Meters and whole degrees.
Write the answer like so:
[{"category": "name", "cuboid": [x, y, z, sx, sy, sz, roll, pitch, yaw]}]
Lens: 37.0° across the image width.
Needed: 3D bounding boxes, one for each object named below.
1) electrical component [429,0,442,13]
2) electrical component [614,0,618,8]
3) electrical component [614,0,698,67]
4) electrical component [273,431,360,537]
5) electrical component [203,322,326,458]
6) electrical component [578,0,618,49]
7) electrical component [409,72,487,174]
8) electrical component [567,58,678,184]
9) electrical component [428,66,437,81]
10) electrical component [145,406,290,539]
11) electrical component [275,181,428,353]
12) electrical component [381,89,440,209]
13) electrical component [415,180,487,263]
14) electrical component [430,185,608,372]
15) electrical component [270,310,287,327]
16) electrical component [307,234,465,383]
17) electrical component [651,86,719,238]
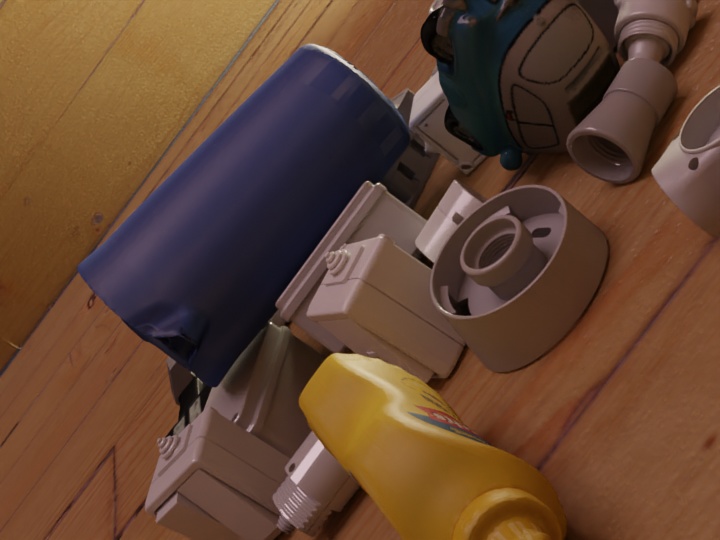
[{"category": "electrical component", "cuboid": [0.110, -0.231, 0.946, 0.053, 0.059, 0.095, -55, 18, -4]}, {"category": "electrical component", "cuboid": [0.177, -0.183, 0.680, 0.048, 0.062, 0.048, -47, 19, 21]}, {"category": "electrical component", "cuboid": [0.173, -0.139, 0.641, 0.048, 0.048, 0.062, -26, 39, 56]}, {"category": "electrical component", "cuboid": [-0.022, 0.123, 0.644, 0.081, 0.043, 0.043, -53, 18, 2]}, {"category": "electrical component", "cuboid": [-0.074, 0.103, 0.792, 0.078, 0.057, 0.113, -41, 21, 35]}, {"category": "electrical component", "cuboid": [0.179, -0.219, 0.751, 0.108, 0.056, 0.108, -48, 18, 17]}, {"category": "electrical component", "cuboid": [0.082, -0.125, 0.812, 0.096, 0.062, 0.061, -43, 21, 32]}, {"category": "electrical component", "cuboid": [0.150, -0.087, 0.604, 0.065, 0.044, 0.044, -56, 17, -21]}, {"category": "electrical component", "cuboid": [0.078, -0.155, 0.910, 0.062, 0.043, 0.043, -29, 30, 51]}, {"category": "electrical component", "cuboid": [-0.094, 0.142, 0.705, 0.061, 0.096, 0.061, -46, 20, 26]}, {"category": "electrical component", "cuboid": [0.000, 0.000, 0.747, 0.108, 0.056, 0.109, -54, -4, 1]}, {"category": "electrical component", "cuboid": [-0.005, -0.057, 0.910, 0.105, 0.060, 0.186, -25, 33, 56]}, {"category": "electrical component", "cuboid": [0.068, -0.021, 0.671, 0.047, 0.055, 0.055, -54, 17, 11]}, {"category": "electrical component", "cuboid": [0.089, 0.004, 0.592, 0.099, 0.064, 0.099, -32, 34, 25]}, {"category": "electrical component", "cuboid": [-0.091, 0.030, 0.993, 0.079, 0.044, 0.077, -27, 32, 55]}, {"category": "electrical component", "cuboid": [0.014, 0.024, 0.652, 0.061, 0.096, 0.062, -62, 19, -16]}, {"category": "electrical component", "cuboid": [0.173, -0.047, 0.464, 0.077, 0.044, 0.079, -46, 19, 23]}]
